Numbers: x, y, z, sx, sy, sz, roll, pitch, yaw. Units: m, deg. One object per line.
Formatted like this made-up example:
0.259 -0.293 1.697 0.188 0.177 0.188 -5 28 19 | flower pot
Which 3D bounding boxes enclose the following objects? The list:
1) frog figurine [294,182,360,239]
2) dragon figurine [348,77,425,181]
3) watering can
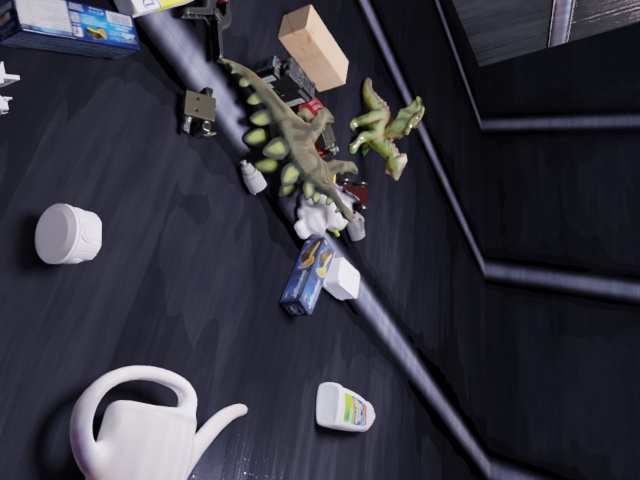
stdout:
0.004 -0.065 1.287 0.136 0.123 0.160 36 84 -18 | frog figurine
0.216 -0.369 1.589 0.121 0.241 0.417 31 58 -48 | dragon figurine
-0.228 0.318 0.770 0.342 0.103 0.229 40 50 -49 | watering can
